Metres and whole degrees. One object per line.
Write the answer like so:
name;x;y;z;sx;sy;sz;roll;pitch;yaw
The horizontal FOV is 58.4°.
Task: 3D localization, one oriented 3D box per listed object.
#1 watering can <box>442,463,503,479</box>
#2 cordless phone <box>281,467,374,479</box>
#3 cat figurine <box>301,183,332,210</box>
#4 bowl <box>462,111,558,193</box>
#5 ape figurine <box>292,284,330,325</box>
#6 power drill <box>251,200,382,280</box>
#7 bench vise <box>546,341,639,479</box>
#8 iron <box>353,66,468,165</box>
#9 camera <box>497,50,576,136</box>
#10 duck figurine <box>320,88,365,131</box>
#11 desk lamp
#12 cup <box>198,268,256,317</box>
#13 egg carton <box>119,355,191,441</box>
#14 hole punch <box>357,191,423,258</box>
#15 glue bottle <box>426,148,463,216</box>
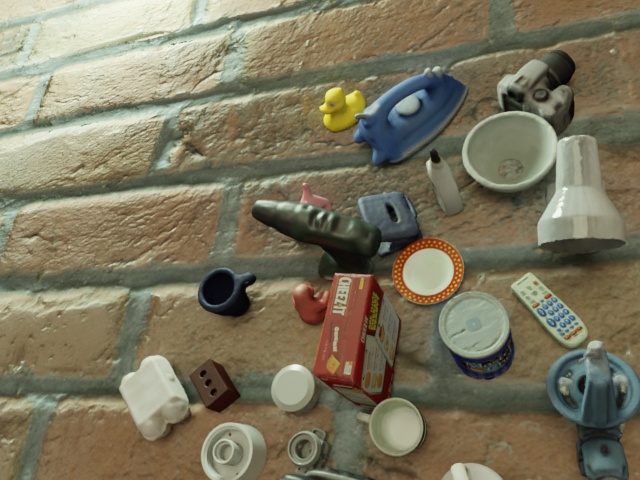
watering can;0.203;0.361;0.776;0.173;0.194;0.100;-41;57;-2
cordless phone;0.025;0.384;0.840;0.147;0.185;0.094;1;64;22
cat figurine;-0.037;-0.051;1.132;0.067;0.118;0.128;8;67;25
bowl;0.351;-0.150;1.056;0.167;0.075;0.167;-9;61;17
ape figurine;-0.021;0.111;1.056;0.077;0.092;0.076;15;71;28
power drill;0.009;0.004;1.031;0.228;0.209;0.076;10;68;26
bench vise;0.382;0.227;0.760;0.121;0.220;0.207;-23;58;9
iron;0.182;-0.272;1.147;0.258;0.142;0.118;-37;57;0
camera;0.429;-0.294;1.085;0.137;0.101;0.142;-44;57;-4
duck figurine;0.045;-0.297;1.247;0.104;0.086;0.077;-36;57;1
desk lamp;0.404;-0.052;0.901;0.117;0.214;0.203;-2;63;21
cup;-0.165;0.105;1.115;0.117;0.095;0.091;-26;57;7
egg carton;-0.312;0.297;1.088;0.107;0.070;0.150;-41;57;-3
hole punch;0.131;-0.040;1.076;0.101;0.091;0.108;-24;58;8
glue bottle;0.217;-0.114;1.031;0.037;0.173;0.078;-29;57;5
